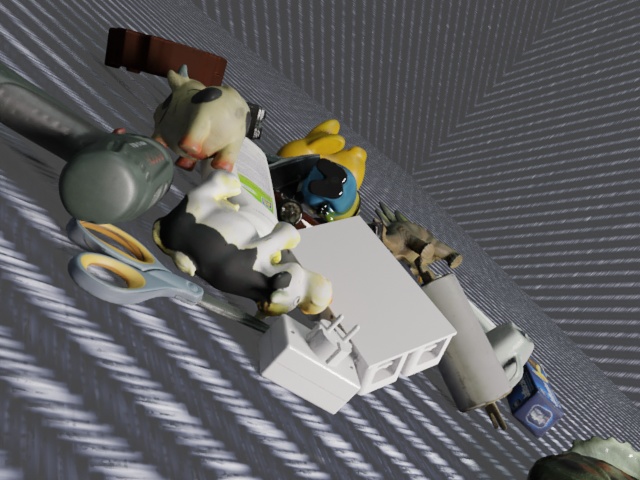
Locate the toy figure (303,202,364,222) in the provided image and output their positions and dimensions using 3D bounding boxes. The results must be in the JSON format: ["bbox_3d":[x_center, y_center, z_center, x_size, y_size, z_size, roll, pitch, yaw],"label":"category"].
[{"bbox_3d":[0.018,-0.065,0.987,0.154,0.064,0.058,40,-23,-24],"label":"toy figure"}]

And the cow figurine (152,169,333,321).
[{"bbox_3d":[-0.069,0.021,0.498,0.167,0.068,0.098,42,51,6],"label":"cow figurine"}]

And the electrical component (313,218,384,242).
[{"bbox_3d":[0.045,-0.010,0.905,0.119,0.047,0.075,4,7,11],"label":"electrical component"}]

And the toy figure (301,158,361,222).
[{"bbox_3d":[0.019,-0.066,0.798,0.089,0.082,0.180,45,-4,4],"label":"toy figure"}]

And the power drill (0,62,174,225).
[{"bbox_3d":[-0.222,-0.097,0.464,0.207,0.086,0.232,43,6,-24],"label":"power drill"}]

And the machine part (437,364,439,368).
[{"bbox_3d":[0.203,0.180,0.806,0.139,0.039,0.084,37,10,-11],"label":"machine part"}]

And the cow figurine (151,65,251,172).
[{"bbox_3d":[-0.153,-0.152,0.661,0.085,0.127,0.195,34,-12,-36],"label":"cow figurine"}]

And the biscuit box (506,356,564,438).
[{"bbox_3d":[0.361,0.257,0.934,0.059,0.063,0.202,41,15,1],"label":"biscuit box"}]

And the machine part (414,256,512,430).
[{"bbox_3d":[0.181,0.134,0.714,0.079,0.079,0.243,6,56,-65],"label":"machine part"}]

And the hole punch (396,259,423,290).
[{"bbox_3d":[0.067,0.067,0.692,0.115,0.092,0.142,30,23,-27],"label":"hole punch"}]

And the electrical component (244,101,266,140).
[{"bbox_3d":[-0.162,-0.199,0.840,0.134,0.058,0.115,18,11,4],"label":"electrical component"}]

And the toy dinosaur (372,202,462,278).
[{"bbox_3d":[0.198,0.013,1.140,0.199,0.105,0.471,47,11,31],"label":"toy dinosaur"}]

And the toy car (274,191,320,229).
[{"bbox_3d":[-0.002,-0.002,0.774,0.202,0.053,0.089,37,-4,-22],"label":"toy car"}]

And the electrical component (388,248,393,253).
[{"bbox_3d":[0.104,0.044,0.886,0.021,0.063,0.094,10,8,14],"label":"electrical component"}]

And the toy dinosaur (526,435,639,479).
[{"bbox_3d":[0.299,0.297,0.590,0.404,0.131,0.192,25,10,-35],"label":"toy dinosaur"}]

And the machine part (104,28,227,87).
[{"bbox_3d":[-0.231,-0.269,0.810,0.179,0.056,0.179,13,12,-3],"label":"machine part"}]

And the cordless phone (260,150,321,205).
[{"bbox_3d":[-0.098,-0.127,0.859,0.184,0.088,0.146,24,14,6],"label":"cordless phone"}]

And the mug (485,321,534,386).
[{"bbox_3d":[0.291,0.189,0.863,0.081,0.107,0.110,37,14,-13],"label":"mug"}]

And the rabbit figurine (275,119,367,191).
[{"bbox_3d":[-0.001,-0.146,1.040,0.173,0.162,0.122,15,38,-22],"label":"rabbit figurine"}]
